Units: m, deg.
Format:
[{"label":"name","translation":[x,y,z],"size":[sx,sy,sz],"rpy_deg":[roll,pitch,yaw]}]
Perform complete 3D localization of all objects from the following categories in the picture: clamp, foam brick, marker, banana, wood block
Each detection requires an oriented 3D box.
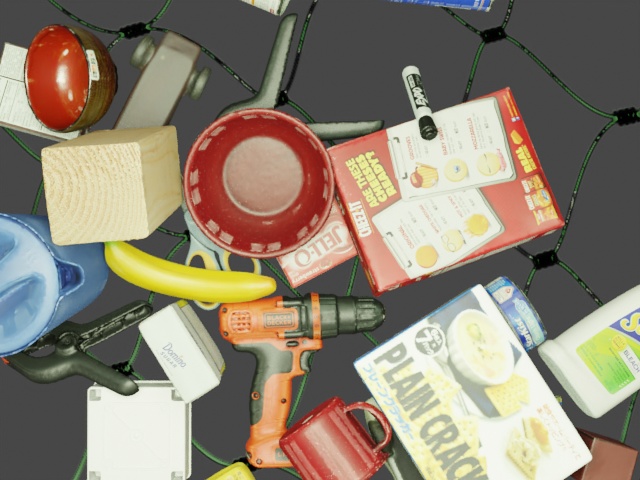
[{"label":"clamp","translation":[-0.044,-0.123,1.184],"size":[0.164,0.036,0.210],"rpy_deg":[44,92,-1]},{"label":"foam brick","translation":[0.305,0.241,1.162],"size":[0.053,0.078,0.051],"rpy_deg":[17,88,0]},{"label":"marker","translation":[0.106,-0.145,1.132],"size":[0.020,0.121,0.020],"rpy_deg":[-4,132,-5]},{"label":"banana","translation":[-0.148,0.038,1.147],"size":[0.197,0.070,0.037],"rpy_deg":[16,63,-8]},{"label":"wood block","translation":[-0.198,-0.059,1.052],"size":[0.091,0.206,0.090],"rpy_deg":[-4,100,2]},{"label":"clamp","translation":[-0.264,0.112,1.170],"size":[0.171,0.120,0.039],"rpy_deg":[5,134,11]}]

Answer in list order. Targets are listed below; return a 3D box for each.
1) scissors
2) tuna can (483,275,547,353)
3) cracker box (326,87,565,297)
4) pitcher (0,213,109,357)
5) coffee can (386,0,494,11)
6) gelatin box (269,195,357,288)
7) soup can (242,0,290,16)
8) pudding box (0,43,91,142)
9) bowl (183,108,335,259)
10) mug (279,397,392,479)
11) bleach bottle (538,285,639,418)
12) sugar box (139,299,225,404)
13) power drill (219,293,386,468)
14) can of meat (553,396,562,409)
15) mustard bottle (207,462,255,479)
[{"label":"scissors","translation":[-0.119,-0.022,1.174],"size":[0.096,0.016,0.202],"rpy_deg":[-7,103,-3]},{"label":"tuna can","translation":[0.209,0.081,1.159],"size":[0.033,0.086,0.086],"rpy_deg":[-32,90,-3]},{"label":"cracker box","translation":[0.131,-0.051,1.152],"size":[0.213,0.072,0.164],"rpy_deg":[-20,81,-5]},{"label":"pitcher","translation":[-0.304,0.035,1.077],"size":[0.149,0.243,0.145],"rpy_deg":[38,94,1]},{"label":"coffee can","translation":[0.120,-0.306,1.154],"size":[0.140,0.103,0.103],"rpy_deg":[6,89,0]},{"label":"gelatin box","translation":[-0.008,0.001,1.187],"size":[0.089,0.030,0.073],"rpy_deg":[-27,90,-1]},{"label":"soup can","translation":[-0.078,-0.296,1.171],"size":[0.102,0.068,0.068],"rpy_deg":[22,89,0]},{"label":"pudding box","translation":[-0.305,-0.160,1.184],"size":[0.113,0.039,0.090],"rpy_deg":[16,89,2]},{"label":"bowl","translation":[-0.063,-0.064,1.142],"size":[0.162,0.055,0.162],"rpy_deg":[1,104,2]},{"label":"mug","translation":[0.020,0.210,1.097],"size":[0.117,0.093,0.081],"rpy_deg":[-38,88,23]},{"label":"bleach bottle","translation":[0.369,0.084,1.173],"size":[0.251,0.068,0.102],"rpy_deg":[-37,90,-3]},{"label":"sugar box","translation":[-0.141,0.112,1.112],"size":[0.048,0.176,0.093],"rpy_deg":[-32,90,-1]},{"label":"power drill","translation":[-0.016,0.152,1.174],"size":[0.184,0.057,0.187],"rpy_deg":[-2,88,-1]},{"label":"can of meat","translation":[0.218,0.216,1.173],"size":[0.102,0.057,0.084],"rpy_deg":[-3,87,-1]},{"label":"mustard bottle","translation":[-0.076,0.348,1.169],"size":[0.096,0.058,0.191],"rpy_deg":[-31,89,0]}]
